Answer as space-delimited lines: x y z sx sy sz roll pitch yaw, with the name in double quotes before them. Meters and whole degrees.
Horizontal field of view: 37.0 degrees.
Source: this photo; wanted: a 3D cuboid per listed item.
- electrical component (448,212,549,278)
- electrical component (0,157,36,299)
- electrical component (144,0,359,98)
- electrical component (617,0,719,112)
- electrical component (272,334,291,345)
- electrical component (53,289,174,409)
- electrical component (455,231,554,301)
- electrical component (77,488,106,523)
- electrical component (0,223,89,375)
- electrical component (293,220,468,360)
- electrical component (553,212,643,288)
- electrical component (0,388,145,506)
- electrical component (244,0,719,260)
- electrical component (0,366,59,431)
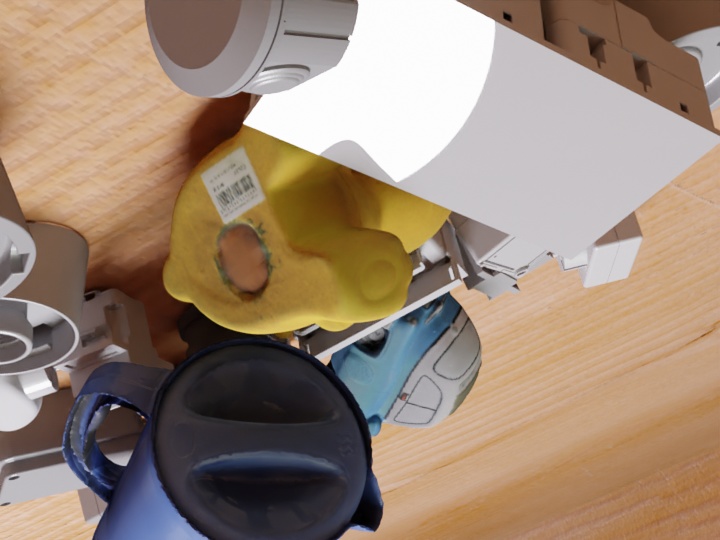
"electrical component" 0.112 -0.049 0.713 0.096 0.061 0.062 -40 152 22
"electrical component" -0.206 -0.023 0.479 0.108 0.060 0.108 -18 158 -8
"electrical component" -0.043 -0.106 0.412 0.051 0.080 0.080 -6 154 -44
"electrical component" 0.154 -0.119 0.581 0.108 0.060 0.108 -18 157 -8
"electrical component" -0.066 0.087 0.830 0.043 0.079 0.077 -18 158 -5
"electrical component" -0.157 0.049 0.682 0.042 0.063 0.081 -21 158 10
"electrical component" 0.107 -0.014 0.806 0.064 0.042 0.081 -33 156 18
"electrical component" -0.208 0.202 1.010 0.076 0.047 0.083 -29 156 18
"electrical component" -0.202 0.016 0.600 0.099 0.064 0.099 -7 149 -4
"electrical component" 0.000 0.000 0.710 0.121 0.078 0.063 -29 135 19
"electrical component" 0.173 -0.021 0.842 0.076 0.047 0.083 -14 158 0
"electrical component" -0.225 0.131 0.819 0.113 0.057 0.078 -8 154 -29
"electrical component" 0.056 -0.085 0.495 0.186 0.060 0.105 21 139 -23
"electrical component" -0.221 0.067 0.695 0.079 0.043 0.077 -19 158 -6
